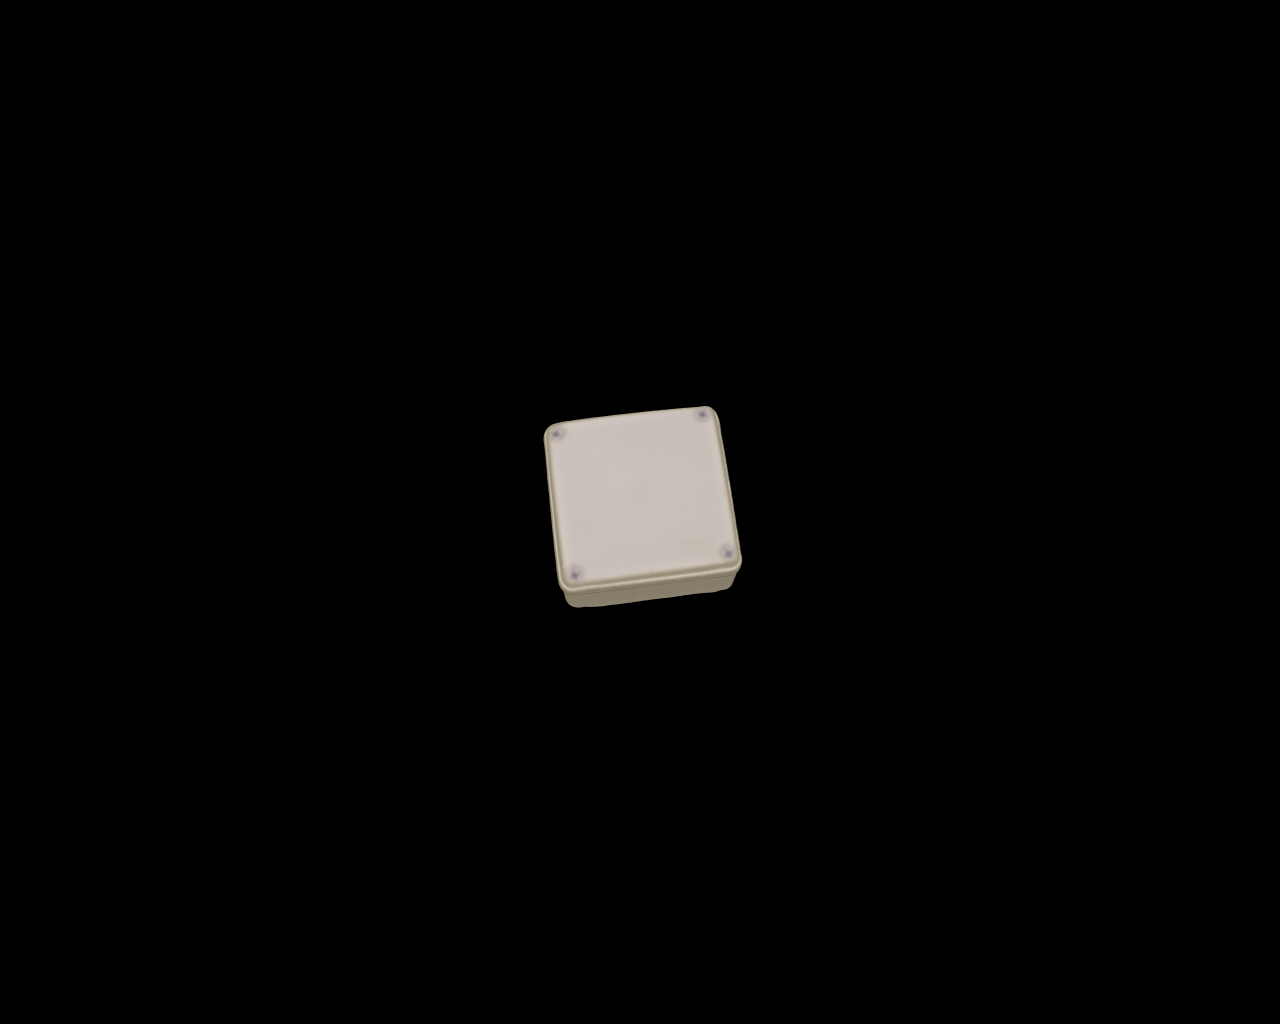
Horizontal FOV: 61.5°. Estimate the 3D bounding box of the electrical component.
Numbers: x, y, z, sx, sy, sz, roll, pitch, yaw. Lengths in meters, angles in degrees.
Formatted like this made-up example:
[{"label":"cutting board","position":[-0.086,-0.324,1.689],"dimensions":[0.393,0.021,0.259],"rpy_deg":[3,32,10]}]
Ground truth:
[{"label":"electrical component","position":[0.001,-0.003,0.650],"dimensions":[0.109,0.109,0.056],"rpy_deg":[-7,-19,-2]}]
